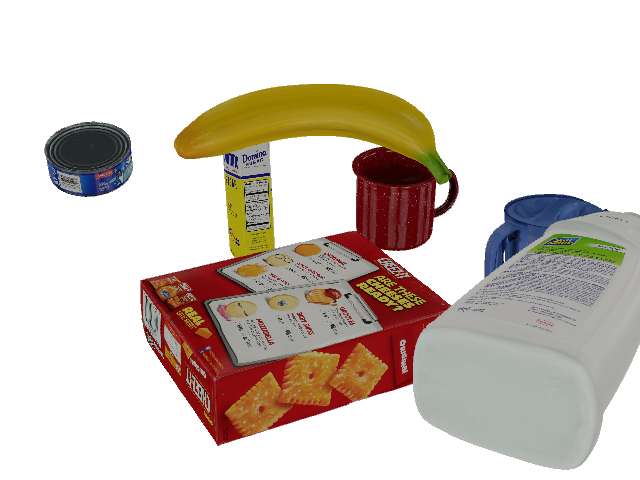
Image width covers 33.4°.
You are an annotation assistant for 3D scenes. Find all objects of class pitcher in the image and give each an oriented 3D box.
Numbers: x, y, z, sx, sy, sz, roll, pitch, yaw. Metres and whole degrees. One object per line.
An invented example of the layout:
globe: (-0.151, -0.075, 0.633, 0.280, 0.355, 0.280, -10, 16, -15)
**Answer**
pitcher: (0.293, 0.070, 1.395, 0.149, 0.243, 0.144, 5, 21, 14)

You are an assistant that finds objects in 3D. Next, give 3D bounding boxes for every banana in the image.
banana: (-0.003, -0.082, 0.762, 0.197, 0.069, 0.037, 4, -39, -4)

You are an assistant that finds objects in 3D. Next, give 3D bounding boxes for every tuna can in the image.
tuna can: (-0.233, -0.082, 1.079, 0.086, 0.034, 0.086, 1, 41, -1)

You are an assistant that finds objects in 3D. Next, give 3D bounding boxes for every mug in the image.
mug: (0.090, -0.045, 1.120, 0.117, 0.081, 0.093, -11, 33, -18)

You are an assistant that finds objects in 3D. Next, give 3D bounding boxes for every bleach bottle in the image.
bleach bottle: (0.152, 0.037, 0.623, 0.103, 0.068, 0.250, 13, 26, 30)

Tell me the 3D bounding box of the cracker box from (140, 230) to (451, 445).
cracker box: (-0.022, 0.073, 0.888, 0.213, 0.072, 0.164, -13, 30, -25)

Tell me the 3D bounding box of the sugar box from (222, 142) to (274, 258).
sugar box: (-0.090, -0.052, 1.318, 0.048, 0.176, 0.093, -12, 26, -15)
